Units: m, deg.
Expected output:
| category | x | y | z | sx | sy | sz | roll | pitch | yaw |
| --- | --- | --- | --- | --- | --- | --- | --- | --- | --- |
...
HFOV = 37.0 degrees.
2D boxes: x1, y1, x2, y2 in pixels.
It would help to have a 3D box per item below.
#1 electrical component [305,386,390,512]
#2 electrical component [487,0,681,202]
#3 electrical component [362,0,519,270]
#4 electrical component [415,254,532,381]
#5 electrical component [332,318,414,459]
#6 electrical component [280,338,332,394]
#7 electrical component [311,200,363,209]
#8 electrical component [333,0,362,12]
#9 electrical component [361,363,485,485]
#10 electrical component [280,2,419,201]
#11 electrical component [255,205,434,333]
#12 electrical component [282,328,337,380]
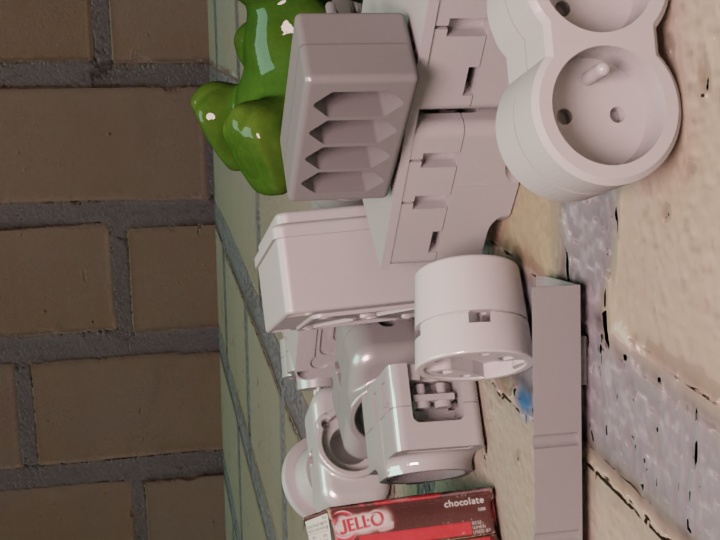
| category | x | y | z | sx | sy | sz | roll | pitch | yaw |
| --- | --- | --- | --- | --- | --- | --- | --- | --- | --- |
| electrical component | -0.010 | 0.141 | 0.841 | 0.059 | 0.054 | 0.095 | 111 | 154 | -64 |
| electrical component | 0.070 | -0.093 | 0.383 | 0.074 | 0.052 | 0.138 | 156 | 110 | -78 |
| electrical component | 0.041 | -0.103 | 0.507 | 0.186 | 0.060 | 0.105 | 99 | 164 | -46 |
| electrical component | 0.052 | 0.023 | 0.504 | 0.055 | 0.055 | 0.047 | 116 | 152 | -68 |
| electrical component | 0.015 | 0.074 | 0.700 | 0.059 | 0.054 | 0.095 | -108 | 19 | -53 |
| electrical component | -0.041 | 0.091 | 0.986 | 0.138 | 0.052 | 0.073 | 131 | 135 | -74 |
| electrical component | -0.010 | -0.058 | 0.794 | 0.047 | 0.055 | 0.055 | 96 | 166 | -54 |
| electrical component | -0.023 | -0.197 | 0.810 | 0.058 | 0.057 | 0.078 | 109 | 156 | -62 |
| electrical component | 0.034 | 0.090 | 0.614 | 0.089 | 0.050 | 0.055 | 118 | 148 | -69 |
| electrical component | -0.010 | -0.085 | 0.480 | 0.083 | 0.047 | 0.075 | 105 | 159 | -56 |
| electrical component | 0.000 | 0.000 | 0.617 | 0.109 | 0.109 | 0.056 | 141 | 122 | -76 |
| electrical component | -0.012 | 0.017 | 0.761 | 0.057 | 0.078 | 0.113 | -109 | 19 | -45 |
